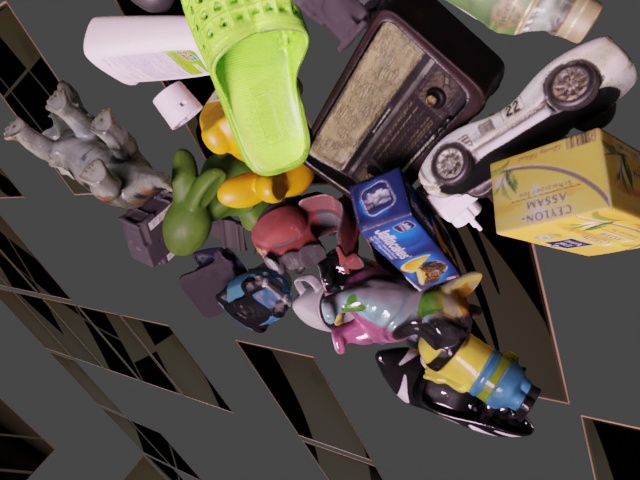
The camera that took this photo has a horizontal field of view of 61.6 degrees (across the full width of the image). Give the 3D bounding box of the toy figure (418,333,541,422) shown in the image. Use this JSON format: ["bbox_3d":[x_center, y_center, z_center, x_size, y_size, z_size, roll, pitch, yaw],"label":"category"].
[{"bbox_3d":[0.229,0.181,0.778,0.180,0.082,0.089,30,125,24],"label":"toy figure"}]

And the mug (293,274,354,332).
[{"bbox_3d":[-0.006,0.103,0.895,0.109,0.081,0.107,46,152,-19],"label":"mug"}]

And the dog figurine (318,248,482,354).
[{"bbox_3d":[0.113,0.078,0.757,0.219,0.192,0.108,-9,127,3],"label":"dog figurine"}]

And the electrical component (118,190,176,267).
[{"bbox_3d":[-0.296,-0.019,0.982,0.058,0.115,0.134,24,139,22],"label":"electrical component"}]

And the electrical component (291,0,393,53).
[{"bbox_3d":[0.008,-0.249,0.514,0.119,0.075,0.048,42,143,-11],"label":"electrical component"}]

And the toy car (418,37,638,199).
[{"bbox_3d":[0.179,-0.099,0.486,0.202,0.073,0.056,-33,62,32],"label":"toy car"}]

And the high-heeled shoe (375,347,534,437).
[{"bbox_3d":[0.205,0.237,0.820,0.248,0.086,0.145,28,171,-27],"label":"high-heeled shoe"}]

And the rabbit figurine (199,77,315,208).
[{"bbox_3d":[-0.063,-0.113,0.677,0.122,0.162,0.173,-7,143,30],"label":"rabbit figurine"}]

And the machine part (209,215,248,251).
[{"bbox_3d":[-0.189,-0.027,0.947,0.139,0.039,0.084,24,146,17],"label":"machine part"}]

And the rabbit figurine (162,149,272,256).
[{"bbox_3d":[-0.158,-0.052,0.782,0.121,0.170,0.159,24,142,18],"label":"rabbit figurine"}]

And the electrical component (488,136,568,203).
[{"bbox_3d":[0.208,-0.074,0.558,0.078,0.045,0.102,58,147,23],"label":"electrical component"}]

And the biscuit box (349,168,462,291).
[{"bbox_3d":[0.104,-0.005,0.616,0.059,0.063,0.202,-21,150,21],"label":"biscuit box"}]

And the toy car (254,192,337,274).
[{"bbox_3d":[-0.036,-0.011,0.821,0.089,0.053,0.202,22,147,-11],"label":"toy car"}]

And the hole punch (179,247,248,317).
[{"bbox_3d":[-0.189,0.071,1.026,0.116,0.092,0.142,-19,117,16],"label":"hole punch"}]

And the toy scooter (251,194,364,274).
[{"bbox_3d":[-0.001,-0.002,0.676,0.184,0.135,0.075,-17,132,10],"label":"toy scooter"}]

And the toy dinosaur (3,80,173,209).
[{"bbox_3d":[-0.326,-0.115,0.824,0.405,0.131,0.192,35,174,25],"label":"toy dinosaur"}]

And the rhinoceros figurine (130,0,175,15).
[{"bbox_3d":[-0.166,-0.318,0.590,0.190,0.073,0.112,-18,115,49],"label":"rhinoceros figurine"}]

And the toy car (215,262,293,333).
[{"bbox_3d":[-0.102,0.086,0.936,0.109,0.103,0.161,39,141,-11],"label":"toy car"}]

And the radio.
[{"bbox_3d":[0.078,-0.132,0.577,0.131,0.073,0.229,39,144,1],"label":"radio"}]

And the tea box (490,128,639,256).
[{"bbox_3d":[0.240,-0.033,0.473,0.169,0.068,0.098,8,163,-37],"label":"tea box"}]
